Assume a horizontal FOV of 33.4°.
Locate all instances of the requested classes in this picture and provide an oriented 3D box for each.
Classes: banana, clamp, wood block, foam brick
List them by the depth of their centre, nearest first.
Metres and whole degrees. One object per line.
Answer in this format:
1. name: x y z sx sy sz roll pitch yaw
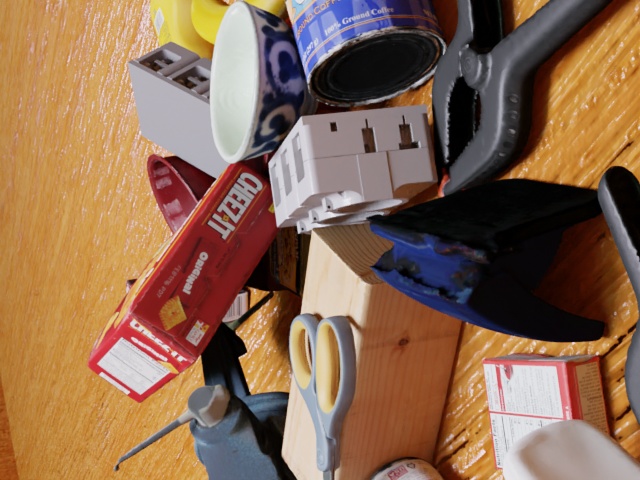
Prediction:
1. clamp: 0.184 0.042 0.549 0.120 0.039 0.171 -144 53 -58
2. clamp: 0.106 -0.123 0.682 0.210 0.036 0.165 105 148 -42
3. wood block: 0.038 0.098 0.807 0.090 0.090 0.206 46 135 52
4. banana: -0.072 -0.199 0.920 0.198 0.037 0.069 25 122 56
5. foam brick: -0.042 0.017 1.005 0.078 0.051 0.053 -173 79 -64

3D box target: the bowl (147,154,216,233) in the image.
1. bowl: -0.116 -0.029 1.111 0.162 0.055 0.162 50 159 27

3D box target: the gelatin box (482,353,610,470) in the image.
1. gelatin box: 0.141 0.109 0.665 0.089 0.030 0.073 -11 86 64

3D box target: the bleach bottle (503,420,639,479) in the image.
1. bleach bottle: 0.142 0.229 0.626 0.103 0.068 0.251 46 144 44

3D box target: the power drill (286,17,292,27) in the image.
1. power drill: -0.053 -0.245 0.974 0.185 0.057 0.188 10 107 60

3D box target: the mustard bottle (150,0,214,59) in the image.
1. mustard bottle: -0.139 -0.186 1.161 0.096 0.058 0.191 131 129 -60

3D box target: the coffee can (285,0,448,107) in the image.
1. coffee can: 0.024 -0.182 0.769 0.103 0.102 0.140 132 128 -57

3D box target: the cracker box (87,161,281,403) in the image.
1. cracker box: -0.117 0.040 0.919 0.164 0.072 0.214 -59 8 -26

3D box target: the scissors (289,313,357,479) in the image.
1. scissors: -0.002 0.141 0.775 0.096 0.016 0.202 -139 49 -56

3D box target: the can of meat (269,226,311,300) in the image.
1. can of meat: -0.006 0.001 0.922 0.084 0.057 0.102 -158 66 -65

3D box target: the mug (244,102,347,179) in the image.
1. mug: -0.032 -0.096 0.927 0.117 0.081 0.093 34 125 59

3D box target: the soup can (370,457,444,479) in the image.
1. soup can: 0.080 0.212 0.769 0.102 0.068 0.068 -135 46 -54

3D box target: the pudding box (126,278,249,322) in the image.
1. pudding box: -0.145 0.065 1.159 0.090 0.113 0.039 -140 47 -56
